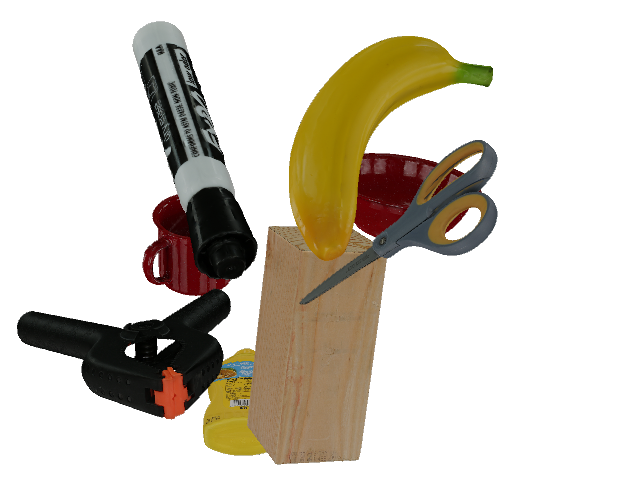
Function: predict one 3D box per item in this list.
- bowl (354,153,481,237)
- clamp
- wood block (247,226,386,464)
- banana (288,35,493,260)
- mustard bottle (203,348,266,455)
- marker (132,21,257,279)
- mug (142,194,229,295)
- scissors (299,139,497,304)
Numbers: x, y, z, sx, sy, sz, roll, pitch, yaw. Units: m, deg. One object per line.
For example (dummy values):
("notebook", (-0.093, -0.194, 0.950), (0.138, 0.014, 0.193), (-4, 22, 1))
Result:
("bowl", (0.085, -0.040, 1.118), (0.162, 0.055, 0.162), (6, 23, -3))
("clamp", (-0.115, 0.074, 0.756), (0.164, 0.036, 0.210), (-9, 14, -24))
("wood block", (-0.005, 0.098, 1.015), (0.090, 0.206, 0.091), (2, 14, -22))
("banana", (0.027, -0.064, 0.574), (0.070, 0.037, 0.197), (24, 47, 20))
("mustard bottle", (-0.095, 0.192, 1.347), (0.096, 0.058, 0.191), (-2, 26, -1))
("marker", (-0.042, -0.032, 0.345), (0.020, 0.020, 0.121), (0, 41, -22))
("mug", (-0.143, 0.011, 1.150), (0.093, 0.081, 0.117), (29, 41, 31))
("scissors", (0.059, 0.009, 0.787), (0.016, 0.202, 0.096), (31, 24, -32))
